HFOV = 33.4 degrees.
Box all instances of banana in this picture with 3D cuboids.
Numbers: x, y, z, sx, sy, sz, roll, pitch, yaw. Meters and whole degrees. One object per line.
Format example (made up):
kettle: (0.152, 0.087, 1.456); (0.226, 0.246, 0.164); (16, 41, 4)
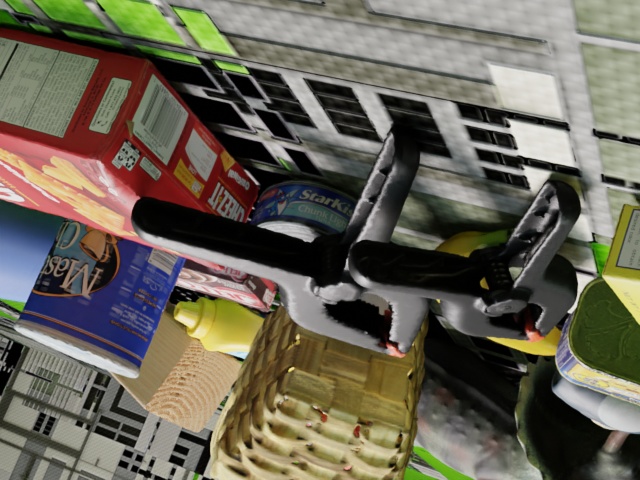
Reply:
banana: (0.112, 0.038, 0.700); (0.070, 0.037, 0.197); (14, 164, 27)

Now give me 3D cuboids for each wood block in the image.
wood block: (-0.190, 0.115, 1.190); (0.206, 0.091, 0.090); (33, 178, 45)

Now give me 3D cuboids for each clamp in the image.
clamp: (0.105, 0.017, 0.586); (0.120, 0.039, 0.171); (-17, 156, 29)
clamp: (-0.001, 0.015, 0.626); (0.165, 0.036, 0.210); (-9, 147, 16)

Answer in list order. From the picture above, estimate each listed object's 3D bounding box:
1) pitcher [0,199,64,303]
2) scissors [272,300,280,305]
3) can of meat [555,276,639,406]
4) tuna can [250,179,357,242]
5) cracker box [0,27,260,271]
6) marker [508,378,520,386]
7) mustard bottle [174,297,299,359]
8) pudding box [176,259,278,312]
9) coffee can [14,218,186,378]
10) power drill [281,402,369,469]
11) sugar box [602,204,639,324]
pitcher: (-0.313, -0.031, 0.876); (0.145, 0.149, 0.242); (5, 169, 38)
scissors: (-0.119, 0.043, 1.097); (0.202, 0.016, 0.096); (21, 167, 4)
can of meat: (0.198, 0.069, 0.648); (0.102, 0.057, 0.084); (19, 167, 10)
tuna can: (-0.005, 0.001, 0.689); (0.086, 0.033, 0.086); (15, 147, 9)
cracker box: (-0.167, -0.062, 0.669); (0.214, 0.072, 0.164); (16, 164, 25)
marker: (0.175, 0.141, 1.017); (0.020, 0.020, 0.121); (27, 165, -20)
mustard bottle: (-0.061, 0.101, 1.100); (0.191, 0.058, 0.096); (21, 173, -25)
pudding box: (-0.100, 0.024, 0.950); (0.114, 0.039, 0.090); (17, 165, 17)
coffee can: (-0.164, 0.025, 0.841); (0.103, 0.140, 0.103); (20, 166, 5)
power drill: (0.020, 0.183, 1.179); (0.185, 0.057, 0.187); (21, -161, 20)
sugar box: (0.229, 0.030, 0.483); (0.177, 0.048, 0.093); (11, 162, 39)
